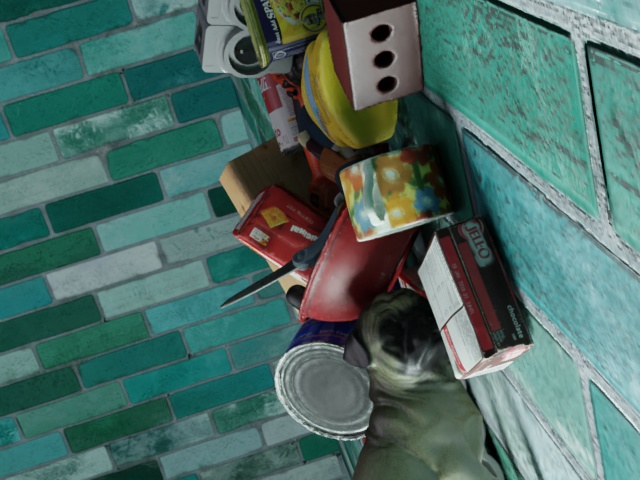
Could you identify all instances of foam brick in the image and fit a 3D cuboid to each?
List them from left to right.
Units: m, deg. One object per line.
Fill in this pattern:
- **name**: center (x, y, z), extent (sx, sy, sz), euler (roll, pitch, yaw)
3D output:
- **foam brick**: center (0.036, -0.137, 0.723), extent (0.078, 0.053, 0.051), euler (77, 173, -48)

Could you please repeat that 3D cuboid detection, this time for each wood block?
- **wood block**: center (-0.030, -0.016, 1.307), extent (0.206, 0.090, 0.091), euler (59, 164, 3)

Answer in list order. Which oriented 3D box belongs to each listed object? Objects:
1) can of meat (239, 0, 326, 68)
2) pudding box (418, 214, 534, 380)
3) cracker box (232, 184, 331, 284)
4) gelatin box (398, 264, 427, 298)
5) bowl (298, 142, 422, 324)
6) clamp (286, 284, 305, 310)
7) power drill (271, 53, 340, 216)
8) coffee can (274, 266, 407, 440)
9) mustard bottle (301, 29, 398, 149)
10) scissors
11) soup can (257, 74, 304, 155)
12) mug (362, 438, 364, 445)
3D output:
- **can of meat**: center (-0.027, -0.214, 0.947), extent (0.057, 0.084, 0.102), euler (-139, 31, -81)
- **pudding box**: center (0.101, 0.042, 0.715), extent (0.113, 0.039, 0.090), euler (99, 154, -75)
- **cracker box**: center (-0.006, 0.011, 1.136), extent (0.164, 0.072, 0.214), euler (33, 177, -6)
- **gelatin box**: center (0.096, 0.063, 0.885), extent (0.089, 0.030, 0.073), euler (-136, 27, -78)
- **bowl**: center (0.042, 0.006, 0.859), extent (0.055, 0.162, 0.162), euler (26, 165, 7)
- **clamp**: center (0.051, 0.110, 1.133), extent (0.164, 0.036, 0.210), euler (39, 172, -18)
- **power drill**: center (0.001, -0.123, 1.133), extent (0.184, 0.057, 0.187), euler (-143, 37, -78)
- **coffee can**: center (0.031, 0.092, 0.943), extent (0.140, 0.103, 0.103), euler (-57, -42, -54)
- **mustard bottle**: center (0.018, -0.127, 0.905), extent (0.192, 0.058, 0.096), euler (-145, 35, -81)
- **scissors**: center (-0.007, 0.001, 1.006), extent (0.016, 0.202, 0.096), euler (48, -144, -37)
- **soup can**: center (-0.029, -0.158, 1.249), extent (0.068, 0.068, 0.102), euler (156, 96, -85)
- **mug**: center (0.091, 0.206, 1.157), extent (0.081, 0.093, 0.117), euler (-105, 31, -44)
